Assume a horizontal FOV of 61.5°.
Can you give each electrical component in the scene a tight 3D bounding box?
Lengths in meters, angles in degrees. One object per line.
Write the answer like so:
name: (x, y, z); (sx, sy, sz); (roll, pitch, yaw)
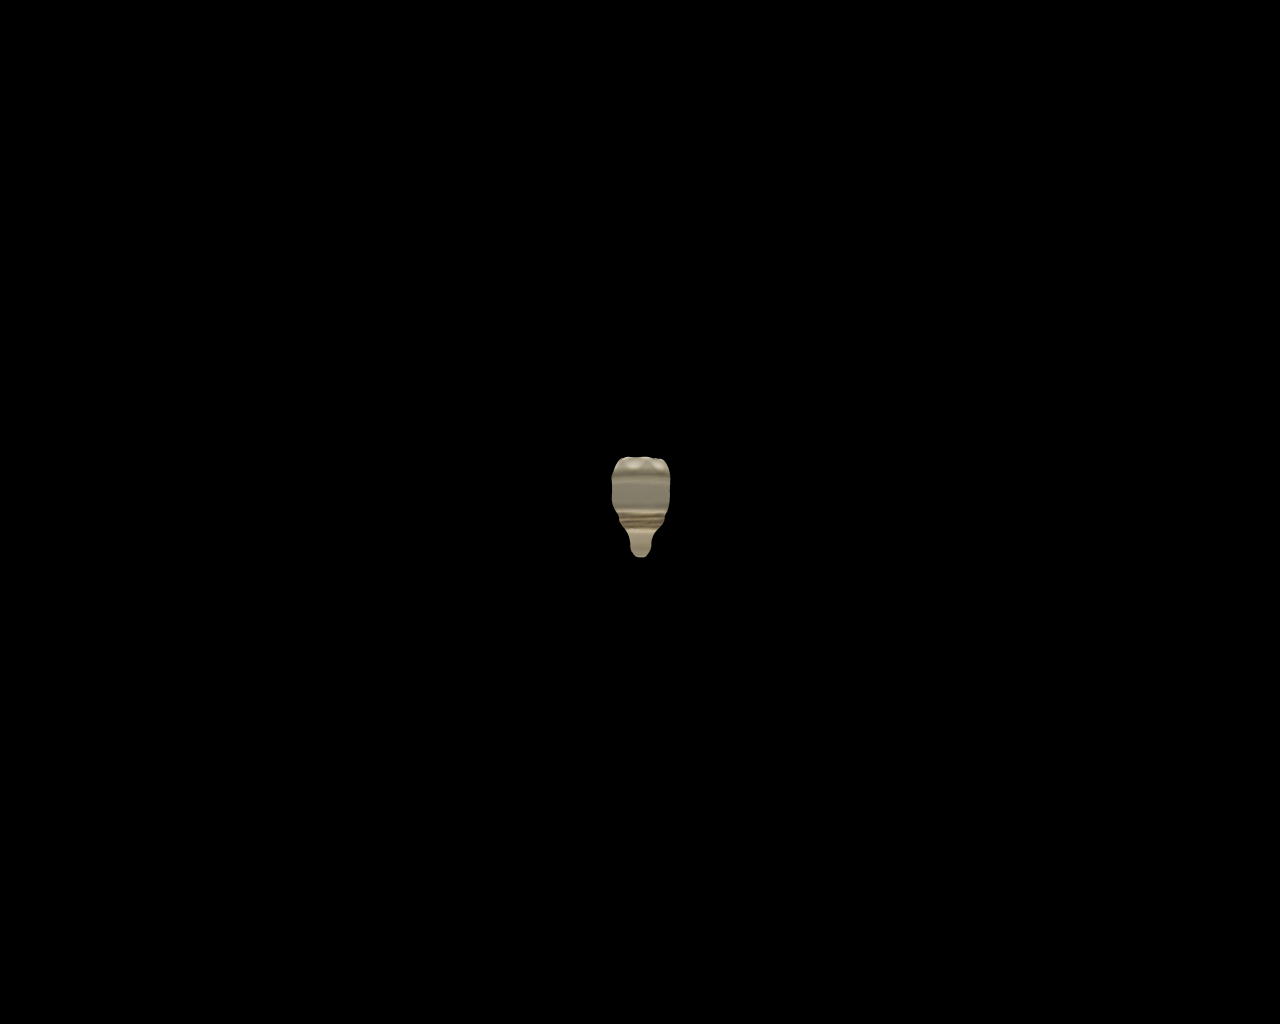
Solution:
electrical component: (0.001, -0.003, 0.650); (0.035, 0.061, 0.035); (0, -2, 0)
